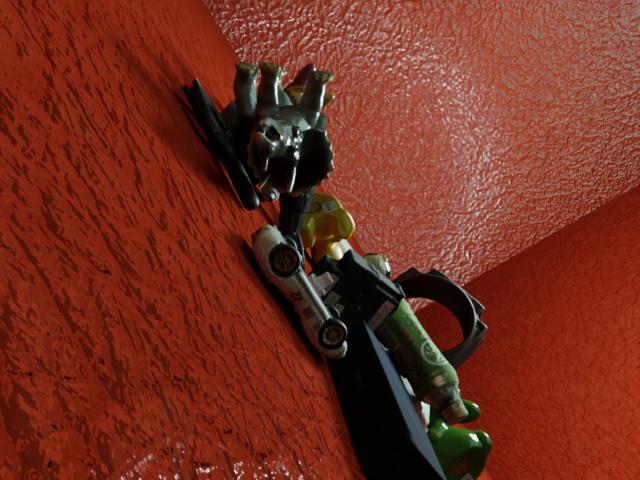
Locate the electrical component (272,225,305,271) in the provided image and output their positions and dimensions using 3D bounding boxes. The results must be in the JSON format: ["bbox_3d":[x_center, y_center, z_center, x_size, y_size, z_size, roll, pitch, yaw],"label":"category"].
[{"bbox_3d":[-0.048,0.023,0.804,0.102,0.045,0.078,-106,-167,-58],"label":"electrical component"}]

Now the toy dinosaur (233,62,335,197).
[{"bbox_3d":[-0.080,-0.184,0.871,0.405,0.131,0.192,-140,-122,-66],"label":"toy dinosaur"}]

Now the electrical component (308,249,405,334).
[{"bbox_3d":[0.044,0.083,0.819,0.134,0.115,0.058,38,10,-14],"label":"electrical component"}]

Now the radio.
[{"bbox_3d":[0.084,0.228,0.723,0.131,0.073,0.230,56,8,-32],"label":"radio"}]

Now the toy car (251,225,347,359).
[{"bbox_3d":[-0.024,0.070,0.699,0.201,0.056,0.073,59,0,-14],"label":"toy car"}]

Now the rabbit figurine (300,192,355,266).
[{"bbox_3d":[-0.002,-0.003,1.103,0.163,0.122,0.173,51,-17,55],"label":"rabbit figurine"}]

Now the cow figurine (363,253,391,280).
[{"bbox_3d":[0.085,0.085,1.117,0.085,0.127,0.195,55,-30,10],"label":"cow figurine"}]

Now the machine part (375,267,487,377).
[{"bbox_3d":[0.205,0.162,1.052,0.201,0.201,0.087,42,-26,28],"label":"machine part"}]

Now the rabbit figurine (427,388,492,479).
[{"bbox_3d":[0.196,0.323,0.917,0.121,0.159,0.170,44,-2,-33],"label":"rabbit figurine"}]

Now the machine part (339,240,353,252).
[{"bbox_3d":[0.038,0.029,1.287,0.243,0.079,0.079,55,7,-39],"label":"machine part"}]

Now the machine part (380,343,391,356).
[{"bbox_3d":[0.063,0.151,0.901,0.139,0.039,0.084,42,32,-2],"label":"machine part"}]

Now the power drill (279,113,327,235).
[{"bbox_3d":[-0.039,-0.129,1.013,0.207,0.086,0.231,-67,168,-75],"label":"power drill"}]

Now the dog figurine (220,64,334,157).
[{"bbox_3d":[-0.083,-0.259,1.063,0.108,0.219,0.191,55,5,-1],"label":"dog figurine"}]
